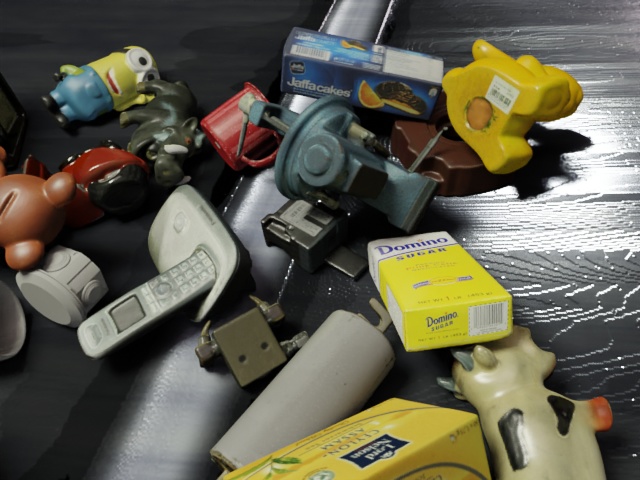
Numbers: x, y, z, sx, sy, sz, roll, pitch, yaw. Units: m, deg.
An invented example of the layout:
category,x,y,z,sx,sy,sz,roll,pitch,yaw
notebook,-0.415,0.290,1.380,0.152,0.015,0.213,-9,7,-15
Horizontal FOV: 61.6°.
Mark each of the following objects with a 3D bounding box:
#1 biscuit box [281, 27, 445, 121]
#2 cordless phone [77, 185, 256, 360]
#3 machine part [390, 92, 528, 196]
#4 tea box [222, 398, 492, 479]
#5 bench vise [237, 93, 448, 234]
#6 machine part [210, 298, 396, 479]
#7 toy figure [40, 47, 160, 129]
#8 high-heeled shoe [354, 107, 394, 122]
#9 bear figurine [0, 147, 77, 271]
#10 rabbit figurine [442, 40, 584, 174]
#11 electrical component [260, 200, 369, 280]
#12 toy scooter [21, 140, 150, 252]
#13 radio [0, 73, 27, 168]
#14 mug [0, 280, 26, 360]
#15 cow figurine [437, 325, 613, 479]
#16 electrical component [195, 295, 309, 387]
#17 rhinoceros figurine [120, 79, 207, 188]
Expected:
category,x,y,z,sx,sy,sz,roll,pitch,yaw
biscuit box,0.053,-0.211,0.687,0.203,0.062,0.059,11,54,-1
cordless phone,-0.174,0.038,0.568,0.184,0.088,0.147,-31,55,-17
machine part,0.182,-0.135,0.714,0.179,0.056,0.179,-2,50,2
tea box,0.030,0.177,0.384,0.169,0.098,0.068,-11,89,-36
bench vise,0.011,-0.101,0.602,0.241,0.128,0.223,35,26,26
machine part,-0.009,0.144,0.468,0.079,0.079,0.243,30,56,25
toy figure,-0.329,-0.235,0.811,0.180,0.082,0.089,-36,58,-22
high-heeled shoe,0.049,-0.155,0.750,0.145,0.086,0.248,32,72,-11
bear figurine,-0.343,-0.044,0.575,0.196,0.132,0.120,20,84,5
rabbit figurine,0.236,-0.168,0.650,0.173,0.121,0.163,-18,43,-29
electrical component,-0.001,-0.002,0.614,0.119,0.047,0.075,33,59,29
toy scooter,-0.308,-0.070,0.666,0.184,0.075,0.135,-31,57,-9
radio,-0.474,-0.201,0.692,0.073,0.229,0.131,-13,54,-3
mug,-0.367,0.085,0.541,0.107,0.080,0.110,-16,28,-3
cow figurine,0.170,0.160,0.445,0.127,0.085,0.195,5,50,-1
electrical component,-0.072,0.099,0.533,0.102,0.045,0.078,-34,86,-21
rhinoceros figurine,-0.211,-0.146,0.739,0.112,0.073,0.190,2,47,-9
